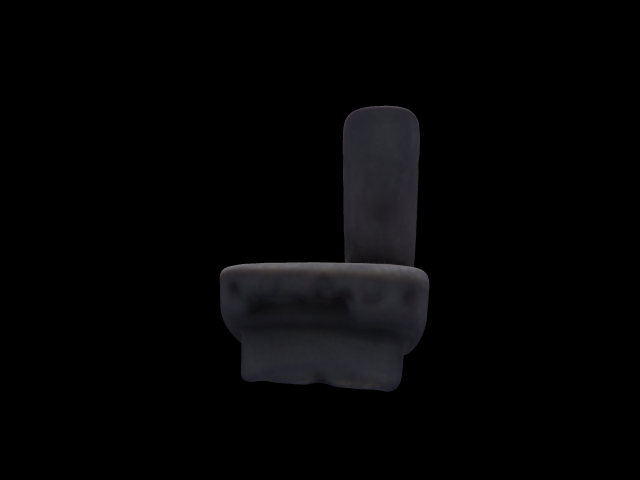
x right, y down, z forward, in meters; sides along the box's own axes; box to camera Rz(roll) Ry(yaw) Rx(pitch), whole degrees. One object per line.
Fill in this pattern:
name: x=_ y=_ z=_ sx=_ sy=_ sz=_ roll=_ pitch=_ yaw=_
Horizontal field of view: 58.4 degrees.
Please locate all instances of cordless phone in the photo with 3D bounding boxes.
cordless phone: x=0.004 y=0.001 z=0.400 sx=0.147 sy=0.185 sz=0.094 roll=0 pitch=13 yaw=0
